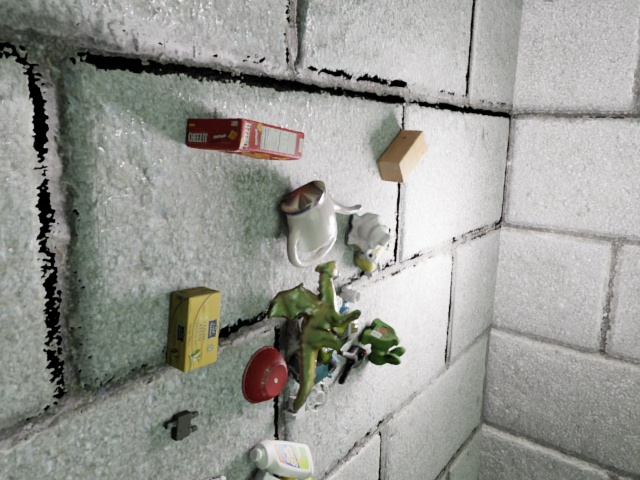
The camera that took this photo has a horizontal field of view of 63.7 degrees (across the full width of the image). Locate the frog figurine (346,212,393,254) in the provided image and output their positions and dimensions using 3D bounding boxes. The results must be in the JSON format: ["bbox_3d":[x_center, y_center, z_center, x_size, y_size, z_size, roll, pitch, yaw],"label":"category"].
[{"bbox_3d":[0.176,-0.022,1.686,0.120,0.160,0.139,50,58,-49],"label":"frog figurine"}]

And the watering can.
[{"bbox_3d":[0.004,-0.074,1.479,0.354,0.104,0.220,-47,132,-38],"label":"watering can"}]

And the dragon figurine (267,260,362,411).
[{"bbox_3d":[-0.040,0.239,1.445,0.242,0.121,0.416,36,72,-6],"label":"dragon figurine"}]
